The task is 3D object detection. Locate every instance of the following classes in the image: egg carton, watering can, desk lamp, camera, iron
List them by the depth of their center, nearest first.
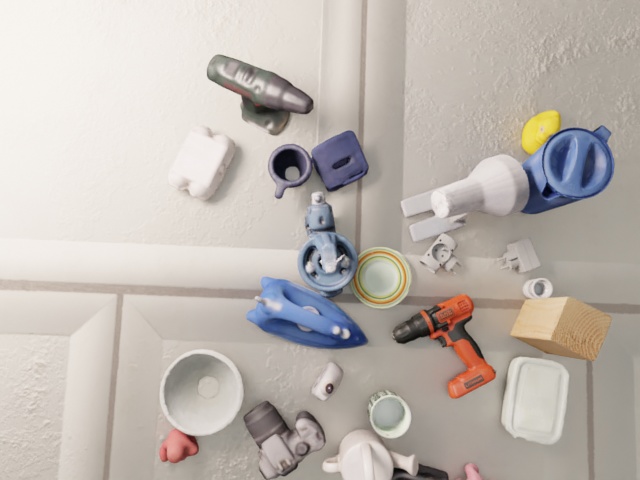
[{"bbox_3d":[0.096,0.427,1.089,0.173,0.194,0.101,-24,84,-4],"label":"watering can"},{"bbox_3d":[-0.079,0.385,1.137,0.143,0.101,0.137,-34,85,-5],"label":"camera"},{"bbox_3d":[0.285,-0.077,1.145,0.203,0.213,0.118,-19,83,-3],"label":"desk lamp"},{"bbox_3d":[-0.017,0.160,1.146,0.258,0.141,0.119,21,83,2],"label":"iron"},{"bbox_3d":[-0.250,-0.165,1.218,0.107,0.069,0.150,23,83,2],"label":"egg carton"}]

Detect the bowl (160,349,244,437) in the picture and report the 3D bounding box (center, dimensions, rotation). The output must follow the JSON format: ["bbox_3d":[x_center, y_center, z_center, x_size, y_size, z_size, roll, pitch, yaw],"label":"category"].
[{"bbox_3d":[-0.232,0.305,1.157,0.167,0.074,0.167,0,83,-1],"label":"bowl"}]

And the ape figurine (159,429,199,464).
[{"bbox_3d":[-0.281,0.415,1.134,0.078,0.092,0.076,9,83,0],"label":"ape figurine"}]

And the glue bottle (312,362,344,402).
[{"bbox_3d":[0.016,0.283,1.116,0.037,0.173,0.078,35,84,4],"label":"glue bottle"}]

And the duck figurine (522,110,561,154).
[{"bbox_3d":[0.489,-0.240,1.234,0.077,0.086,0.104,35,84,3],"label":"duck figurine"}]

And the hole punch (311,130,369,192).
[{"bbox_3d":[0.044,-0.166,1.213,0.108,0.091,0.101,-28,84,-4],"label":"hole punch"}]

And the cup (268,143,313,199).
[{"bbox_3d":[-0.065,-0.134,1.205,0.091,0.095,0.118,20,83,2],"label":"cup"}]

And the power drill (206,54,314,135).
[{"bbox_3d":[-0.114,-0.289,1.166,0.229,0.208,0.076,26,83,2],"label":"power drill"}]

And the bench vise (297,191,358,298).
[{"bbox_3d":[-0.001,0.009,1.126,0.121,0.219,0.207,-26,84,-4],"label":"bench vise"}]

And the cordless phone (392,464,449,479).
[{"bbox_3d":[0.201,0.494,1.087,0.147,0.185,0.094,12,83,1],"label":"cordless phone"}]

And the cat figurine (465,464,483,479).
[{"bbox_3d":[0.340,0.508,1.122,0.128,0.117,0.067,32,83,3],"label":"cat figurine"}]
